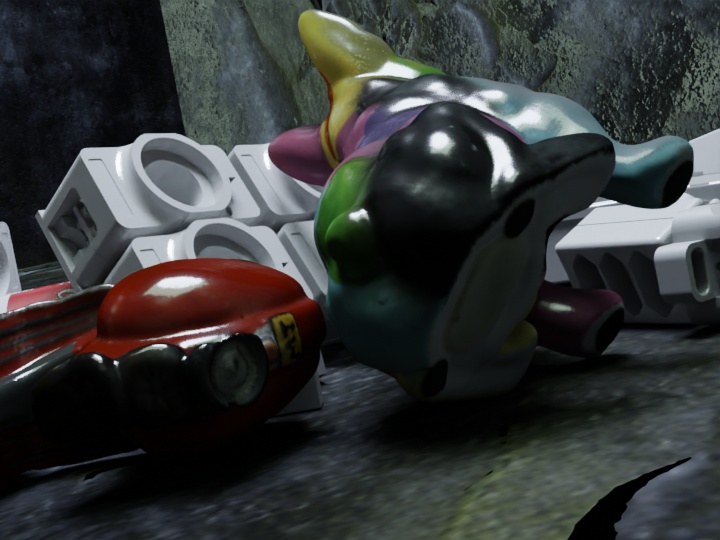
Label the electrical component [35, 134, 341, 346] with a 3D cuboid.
[{"bbox_3d":[-0.057,-0.013,0.569,0.186,0.105,0.060,-9,-31,-48],"label":"electrical component"}]

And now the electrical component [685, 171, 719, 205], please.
[{"bbox_3d":[0.206,-0.025,0.596,0.062,0.061,0.096,-6,6,34],"label":"electrical component"}]

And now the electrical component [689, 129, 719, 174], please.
[{"bbox_3d":[0.290,-0.069,0.698,0.109,0.056,0.109,6,-20,-41],"label":"electrical component"}]

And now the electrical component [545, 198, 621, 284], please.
[{"bbox_3d":[0.171,-0.029,0.730,0.109,0.056,0.109,-9,5,17],"label":"electrical component"}]

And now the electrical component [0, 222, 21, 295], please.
[{"bbox_3d":[-0.255,0.035,0.600,0.060,0.105,0.186,-9,5,14],"label":"electrical component"}]

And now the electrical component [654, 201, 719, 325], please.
[{"bbox_3d":[0.178,-0.006,0.472,0.078,0.058,0.057,-13,3,-35],"label":"electrical component"}]

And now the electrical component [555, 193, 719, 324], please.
[{"bbox_3d":[0.150,-0.014,0.532,0.077,0.047,0.066,-39,21,-30],"label":"electrical component"}]
